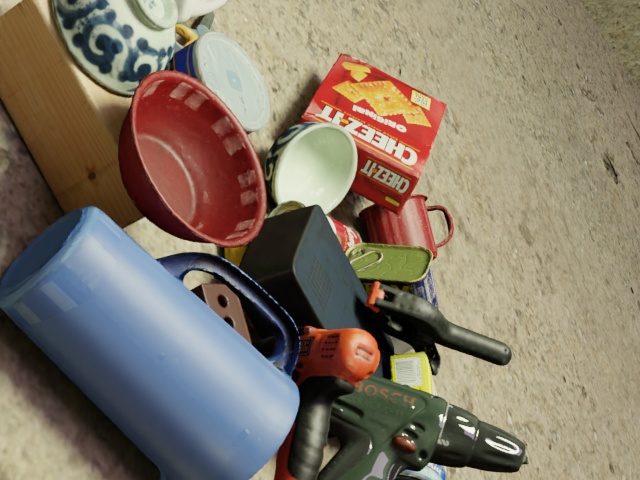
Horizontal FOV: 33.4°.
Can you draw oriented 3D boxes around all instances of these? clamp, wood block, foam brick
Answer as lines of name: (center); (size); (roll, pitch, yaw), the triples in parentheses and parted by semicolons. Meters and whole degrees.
clamp: (0.109, 0.101, 1.151); (0.171, 0.120, 0.039); (32, 53, -20)
wood block: (-0.206, -0.111, 0.947); (0.206, 0.091, 0.090); (62, 30, -4)
foam brick: (-0.103, 0.086, 0.999); (0.052, 0.051, 0.078); (6, 63, -57)

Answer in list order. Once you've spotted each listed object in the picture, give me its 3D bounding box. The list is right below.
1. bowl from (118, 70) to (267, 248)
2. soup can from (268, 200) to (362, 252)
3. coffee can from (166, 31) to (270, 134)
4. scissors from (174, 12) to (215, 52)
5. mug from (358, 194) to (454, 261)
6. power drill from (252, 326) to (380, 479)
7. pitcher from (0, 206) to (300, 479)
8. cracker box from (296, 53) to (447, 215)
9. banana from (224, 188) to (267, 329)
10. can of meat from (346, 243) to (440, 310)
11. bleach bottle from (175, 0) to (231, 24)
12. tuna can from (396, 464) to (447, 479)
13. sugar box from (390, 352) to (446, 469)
bowl: (-0.117, -0.059, 0.899); (0.162, 0.055, 0.162); (37, 40, -39)
soup can: (-0.008, 0.001, 1.208); (0.102, 0.069, 0.068); (26, 46, -48)
coffee can: (-0.133, -0.122, 1.023); (0.102, 0.141, 0.103); (38, 38, -38)
scissors: (-0.123, -0.217, 1.204); (0.096, 0.016, 0.201); (50, 20, -3)
mug: (0.116, -0.009, 1.379); (0.093, 0.117, 0.081); (95, -18, -78)
power drill: (-0.033, 0.167, 0.956); (0.057, 0.185, 0.187); (26, 69, -27)
pitcher: (-0.133, 0.082, 0.870); (0.242, 0.145, 0.149); (48, 25, -21)
cracker box: (0.063, -0.143, 1.364); (0.164, 0.072, 0.213); (27, 34, -1)
banana: (-0.075, -0.002, 1.132); (0.069, 0.037, 0.198); (40, 37, -39)
can of meat: (0.080, 0.054, 1.192); (0.057, 0.102, 0.084); (-64, 149, -43)
bleach bottle: (-0.136, -0.297, 1.213); (0.250, 0.068, 0.102); (-44, 143, -74)
tuna can: (0.092, 0.262, 1.145); (0.086, 0.086, 0.033); (47, 35, -28)
sugar box: (0.111, 0.200, 1.195); (0.176, 0.048, 0.093); (73, 13, -61)
